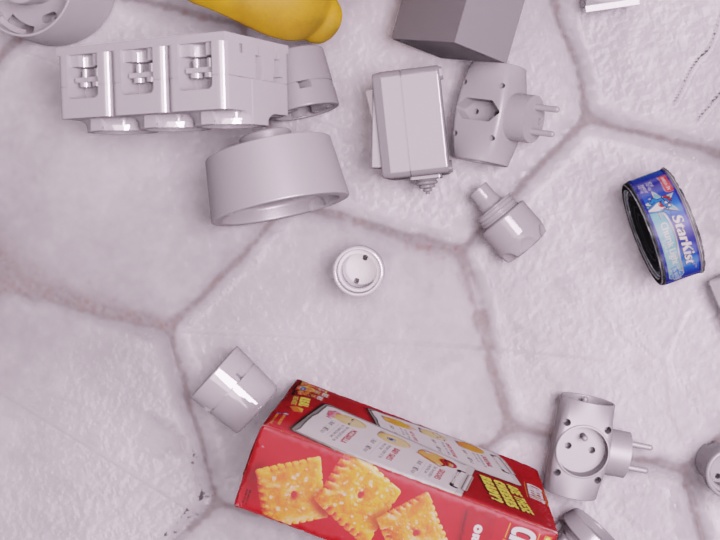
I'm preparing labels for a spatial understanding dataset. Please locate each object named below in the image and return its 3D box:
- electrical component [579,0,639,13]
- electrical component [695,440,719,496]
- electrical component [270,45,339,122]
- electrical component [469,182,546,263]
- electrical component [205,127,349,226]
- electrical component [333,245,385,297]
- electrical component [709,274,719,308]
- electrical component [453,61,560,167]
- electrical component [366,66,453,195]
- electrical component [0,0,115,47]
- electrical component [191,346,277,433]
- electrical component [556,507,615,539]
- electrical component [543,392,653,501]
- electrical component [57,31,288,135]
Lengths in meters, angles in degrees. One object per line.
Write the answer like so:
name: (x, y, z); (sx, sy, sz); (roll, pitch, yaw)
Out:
electrical component: (0.190, -0.238, 0.820); (0.042, 0.081, 0.063); (-6, 70, 4)
electrical component: (0.286, 0.155, 0.845); (0.040, 0.046, 0.040); (0, 93, 3)
electrical component: (-0.048, -0.147, 0.846); (0.055, 0.055, 0.047); (-13, 89, 4)
electrical component: (0.113, -0.040, 0.847); (0.043, 0.043, 0.062); (-40, 88, 5)
electrical component: (-0.067, -0.075, 0.826); (0.108, 0.108, 0.060); (-13, 86, 4)
electrical component: (0.000, 0.000, 0.854); (0.040, 0.046, 0.040); (0, 93, 3)
electrical component: (0.330, 0.009, 0.826); (0.076, 0.083, 0.047); (-24, 92, -34)
electrical component: (0.117, -0.119, 0.833); (0.079, 0.043, 0.077); (13, 94, 34)
electrical component: (0.039, -0.106, 0.838); (0.061, 0.062, 0.096); (-6, 93, 6)
electrical component: (-0.254, -0.230, 0.860); (0.099, 0.064, 0.099); (2, 98, 17)
electrical component: (-0.100, 0.097, 0.862); (0.047, 0.055, 0.055); (42, 95, -3)
electrical component: (0.171, 0.227, 0.851); (0.078, 0.058, 0.057); (41, 98, 1)
electrical component: (0.191, 0.143, 0.851); (0.079, 0.044, 0.077); (11, 94, 2)
electrical component: (-0.140, -0.137, 0.809); (0.150, 0.089, 0.061); (1, 94, 26)
